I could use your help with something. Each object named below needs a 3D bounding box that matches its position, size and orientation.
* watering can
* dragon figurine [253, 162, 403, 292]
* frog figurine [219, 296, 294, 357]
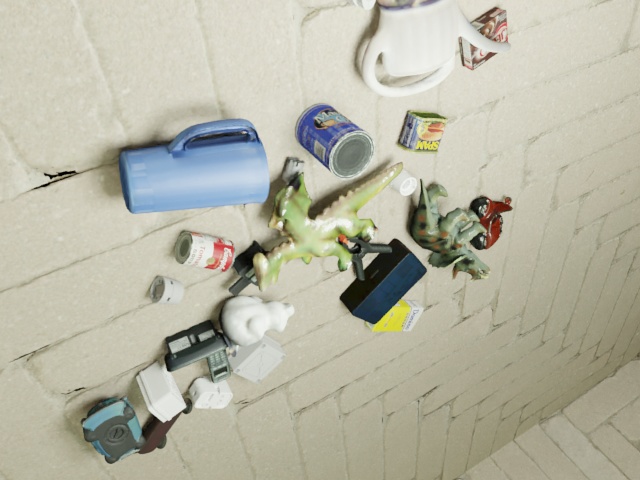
[{"bbox_3d":[0.231,-0.411,1.011,0.349,0.219,0.106,-24,42,-13],"label":"watering can"},{"bbox_3d":[0.003,-0.056,1.103,0.124,0.239,0.410,36,90,41],"label":"dragon figurine"},{"bbox_3d":[-0.142,0.173,1.166,0.159,0.139,0.121,-23,107,7],"label":"frog figurine"}]
